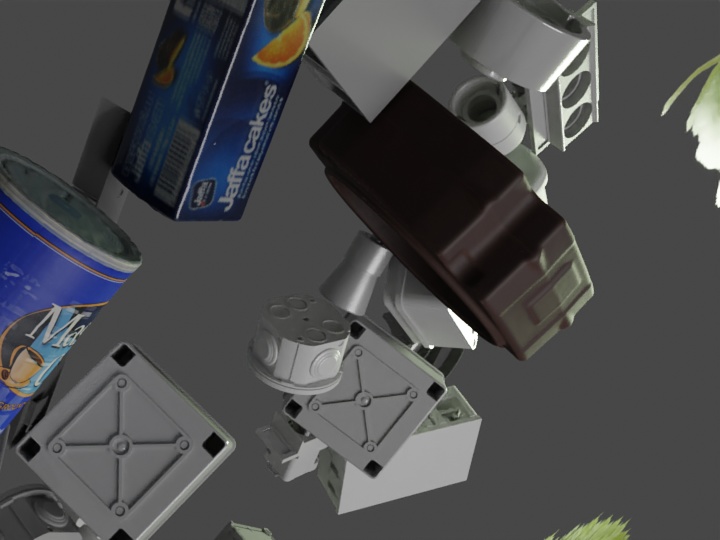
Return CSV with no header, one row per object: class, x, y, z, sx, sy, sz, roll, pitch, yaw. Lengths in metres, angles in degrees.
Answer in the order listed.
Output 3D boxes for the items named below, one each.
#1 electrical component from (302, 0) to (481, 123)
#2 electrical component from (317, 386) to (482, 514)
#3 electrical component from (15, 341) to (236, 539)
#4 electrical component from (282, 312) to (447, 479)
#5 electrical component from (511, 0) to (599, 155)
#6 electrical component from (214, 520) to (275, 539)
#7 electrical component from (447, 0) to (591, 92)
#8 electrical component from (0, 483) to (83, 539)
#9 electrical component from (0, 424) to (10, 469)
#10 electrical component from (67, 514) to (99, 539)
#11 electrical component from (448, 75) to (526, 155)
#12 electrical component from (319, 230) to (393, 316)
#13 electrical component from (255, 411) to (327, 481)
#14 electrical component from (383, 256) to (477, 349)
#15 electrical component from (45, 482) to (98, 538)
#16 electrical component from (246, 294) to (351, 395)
electrical component,0.030,-0.202,0.689,0.186,0.060,0.105,-48,150,-1
electrical component,0.037,0.179,1.094,0.150,0.061,0.089,-9,128,-25
electrical component,-0.163,0.124,0.757,0.108,0.109,0.056,-46,175,-8
electrical component,0.004,0.109,0.960,0.108,0.109,0.056,-52,-174,6
electrical component,0.159,-0.164,0.897,0.079,0.063,0.121,-41,149,-12
electrical component,-0.116,0.297,1.075,0.061,0.062,0.096,-49,150,1
electrical component,0.105,-0.172,0.779,0.108,0.108,0.060,-4,134,-51
electrical component,-0.252,0.203,0.801,0.080,0.051,0.080,-33,147,-25
electrical component,-0.268,0.120,0.671,0.076,0.083,0.047,28,105,-20
electrical component,-0.216,0.217,0.861,0.047,0.055,0.055,-55,150,4
electrical component,0.103,-0.126,0.879,0.055,0.055,0.047,-47,147,-2
electrical component,0.000,0.000,0.904,0.044,0.044,0.065,15,108,-57
electrical component,-0.058,0.161,1.013,0.081,0.042,0.063,-16,139,-42
electrical component,0.067,0.017,0.945,0.113,0.057,0.078,53,44,-59
electrical component,-0.186,0.149,0.817,0.089,0.056,0.050,-42,150,-10
electrical component,-0.049,0.060,0.872,0.080,0.080,0.051,-16,132,-43
